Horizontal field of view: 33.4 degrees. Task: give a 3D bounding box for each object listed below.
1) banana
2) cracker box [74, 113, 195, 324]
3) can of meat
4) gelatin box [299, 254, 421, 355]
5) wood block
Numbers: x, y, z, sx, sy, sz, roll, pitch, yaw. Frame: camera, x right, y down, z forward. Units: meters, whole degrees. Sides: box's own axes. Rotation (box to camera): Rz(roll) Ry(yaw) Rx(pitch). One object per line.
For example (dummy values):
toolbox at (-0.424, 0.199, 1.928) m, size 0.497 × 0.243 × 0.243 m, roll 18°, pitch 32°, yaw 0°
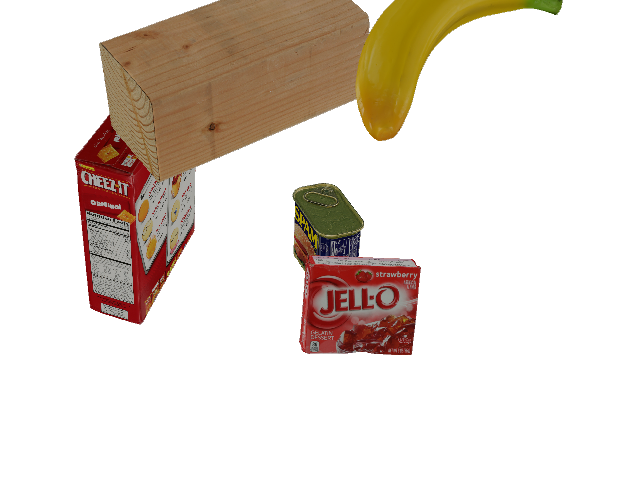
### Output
banana at (0.071, -0.126, 0.637) m, size 0.070 × 0.037 × 0.197 m, roll 33°, pitch 52°, yaw 24°
cracker box at (-0.193, -0.045, 1.137) m, size 0.072 × 0.214 × 0.164 m, roll 14°, pitch 44°, yaw 9°
can of meat at (0.006, -0.002, 1.212) m, size 0.057 × 0.084 × 0.102 m, roll -12°, pitch 38°, yaw -19°
gelatin box at (0.030, 0.051, 0.837) m, size 0.089 × 0.073 × 0.030 m, roll 2°, pitch 14°, yaw -9°
wood block at (-0.069, -0.143, 0.900) m, size 0.205 × 0.091 × 0.090 m, roll -26°, pitch 53°, yaw -24°
